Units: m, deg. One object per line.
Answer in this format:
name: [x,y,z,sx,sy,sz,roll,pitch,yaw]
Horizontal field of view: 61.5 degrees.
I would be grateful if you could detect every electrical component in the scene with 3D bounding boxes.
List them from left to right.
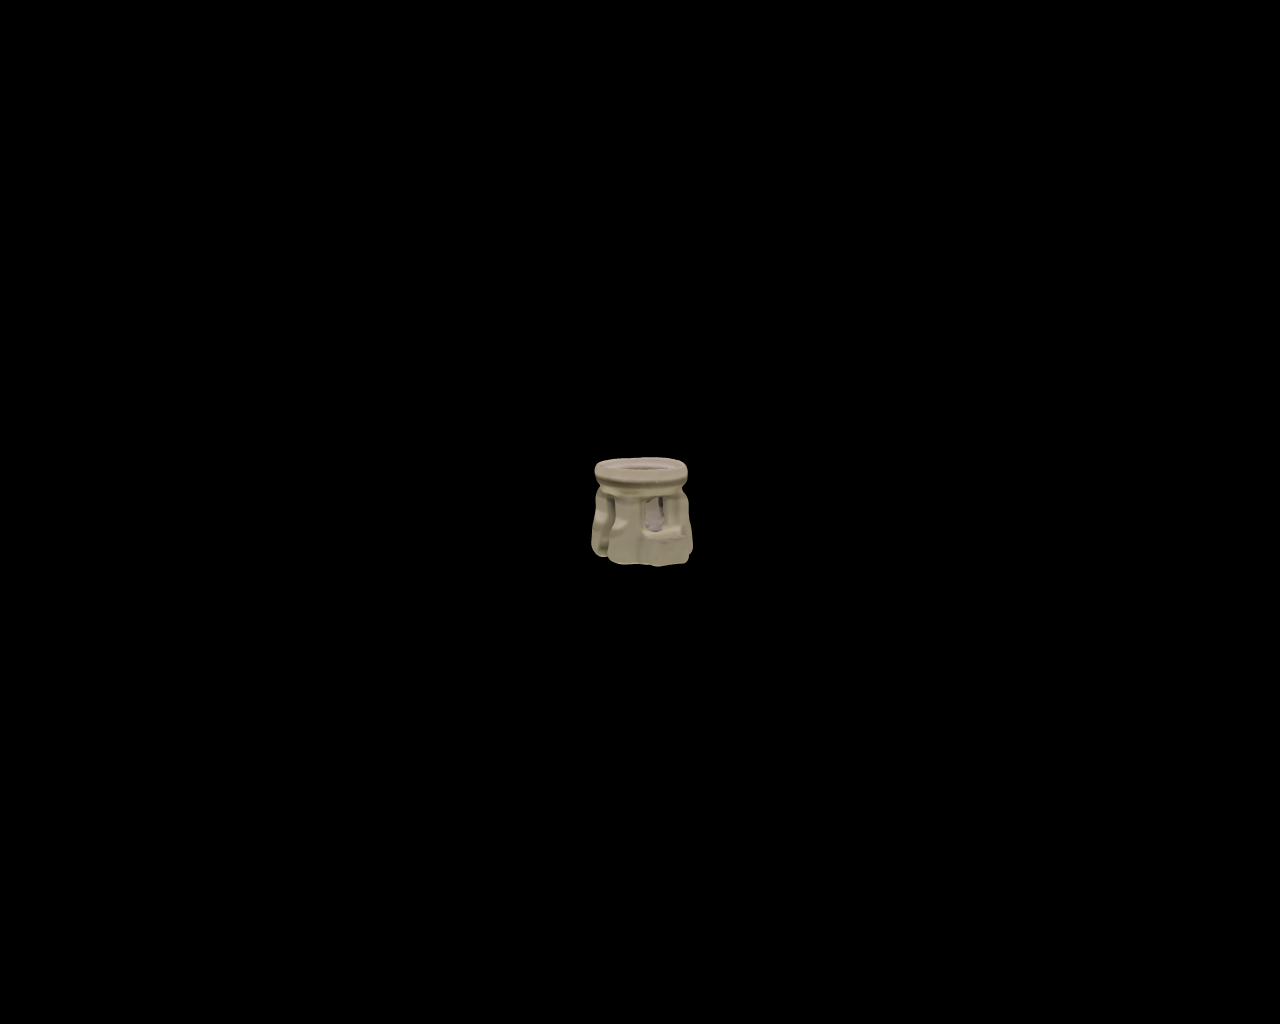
electrical component: [0.001,-0.003,0.650,0.058,0.057,0.078,-6,13,-27]
